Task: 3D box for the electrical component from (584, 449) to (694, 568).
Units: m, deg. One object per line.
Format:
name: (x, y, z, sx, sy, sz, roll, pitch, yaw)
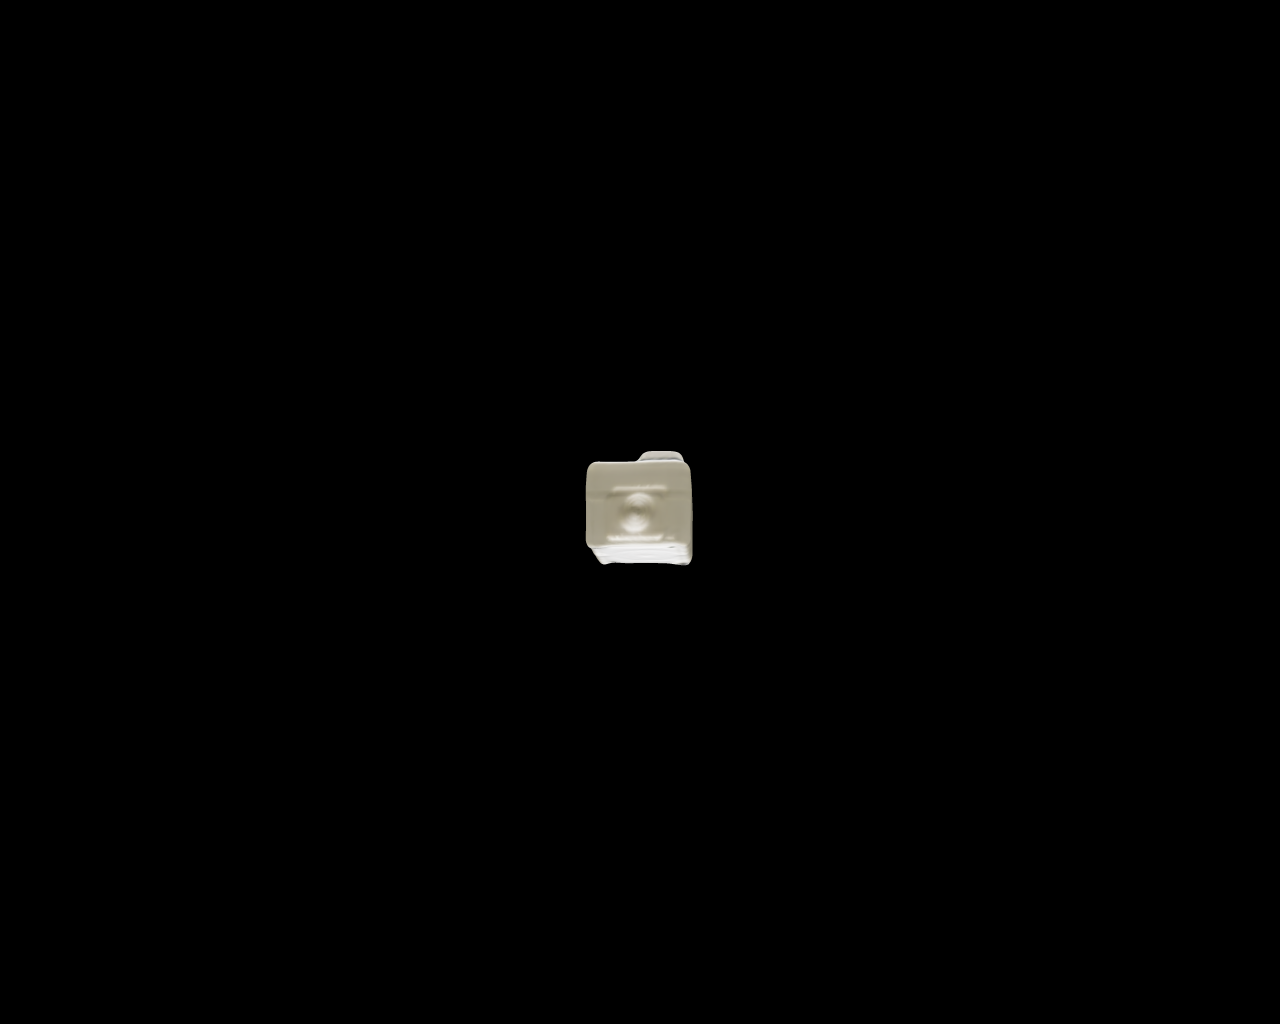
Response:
electrical component: (0.001, -0.003, 0.650, 0.062, 0.061, 0.096, -1, -11, 4)
